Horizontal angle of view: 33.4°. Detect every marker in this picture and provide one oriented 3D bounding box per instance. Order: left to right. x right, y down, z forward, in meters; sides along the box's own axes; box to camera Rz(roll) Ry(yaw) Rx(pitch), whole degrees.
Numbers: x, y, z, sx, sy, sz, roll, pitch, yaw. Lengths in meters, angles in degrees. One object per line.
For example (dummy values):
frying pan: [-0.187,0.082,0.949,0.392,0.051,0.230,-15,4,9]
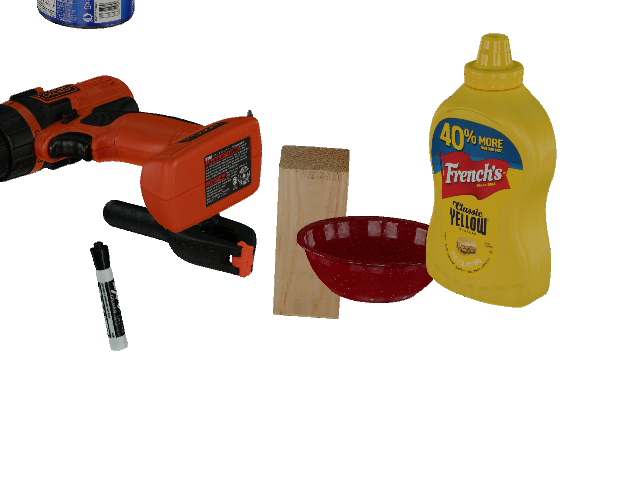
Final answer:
marker: [-0.226,0.059,1.139,0.020,0.121,0.020,-7,18,2]

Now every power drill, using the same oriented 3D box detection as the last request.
power drill: [-0.149,-0.060,0.718,0.188,0.057,0.184,18,32,30]

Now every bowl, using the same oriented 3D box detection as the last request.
bowl: [0.055,0.023,1.087,0.162,0.055,0.162,2,17,-1]

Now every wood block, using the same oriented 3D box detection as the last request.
wood block: [-0.013,-0.012,1.398,0.090,0.206,0.091,4,25,0]

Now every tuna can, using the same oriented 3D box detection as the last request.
tuna can: [-0.205,-0.216,0.934,0.086,0.034,0.086,5,33,-4]

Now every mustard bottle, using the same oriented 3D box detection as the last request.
mustard bottle: [0.122,-0.052,0.768,0.058,0.192,0.096,-22,31,-39]

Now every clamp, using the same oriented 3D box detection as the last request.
clamp: [-0.108,-0.011,0.992,0.172,0.039,0.120,26,33,38]
